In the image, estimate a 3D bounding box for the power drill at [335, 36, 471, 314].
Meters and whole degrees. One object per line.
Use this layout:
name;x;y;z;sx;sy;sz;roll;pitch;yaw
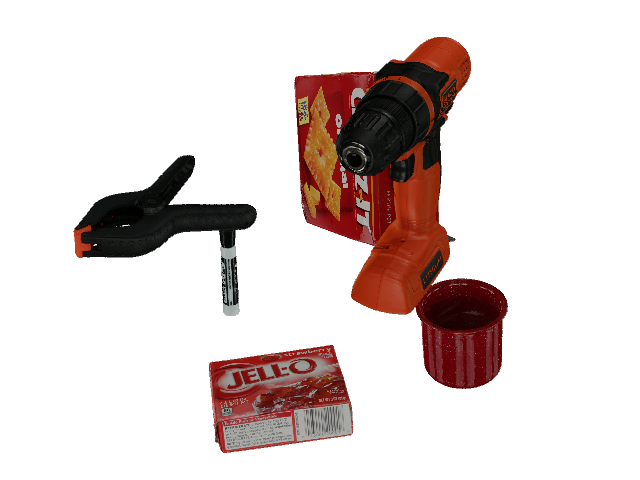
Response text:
power drill;0.060;-0.040;0.797;0.057;0.188;0.184;17;37;21

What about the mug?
mug;0.152;0.092;1.112;0.093;0.081;0.117;11;37;24

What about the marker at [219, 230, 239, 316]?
marker;-0.103;0.032;1.205;0.020;0.121;0.020;0;32;0

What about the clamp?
clamp;-0.160;-0.031;1.017;0.171;0.039;0.120;-15;36;-27

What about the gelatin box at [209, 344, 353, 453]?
gelatin box;-0.028;0.104;0.710;0.089;0.030;0.073;-7;25;-6

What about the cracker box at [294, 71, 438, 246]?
cracker box;0.041;-0.087;1.070;0.072;0.164;0.214;-7;10;-19
